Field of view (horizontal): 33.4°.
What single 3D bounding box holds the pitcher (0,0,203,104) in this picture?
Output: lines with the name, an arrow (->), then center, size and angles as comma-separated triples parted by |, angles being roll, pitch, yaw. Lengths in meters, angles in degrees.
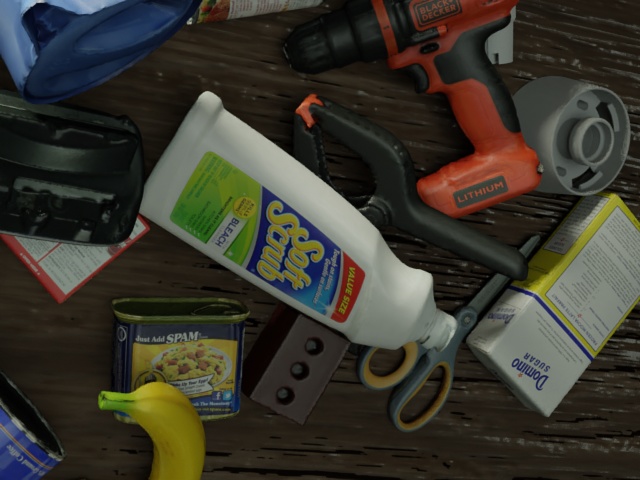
pitcher -> -0.186, -0.218, 0.677 | 0.144, 0.149, 0.243 | -32, 88, -26

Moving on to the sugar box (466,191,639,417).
sugar box -> 0.211, 0.052, 0.907 | 0.176, 0.048, 0.093 | -47, 114, -8

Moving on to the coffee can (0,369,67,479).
coffee can -> -0.263, 0.159, 0.737 | 0.140, 0.103, 0.102 | -41, 109, -9

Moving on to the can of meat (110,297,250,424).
can of meat -> -0.107, 0.090, 0.805 | 0.102, 0.057, 0.084 | 1, 100, -18

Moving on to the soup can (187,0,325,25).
soup can -> -0.051, -0.197, 0.773 | 0.102, 0.069, 0.068 | -12, 102, -17

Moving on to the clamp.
clamp -> 0.052, -0.021, 0.815 | 0.165, 0.036, 0.210 | -20, 107, 20

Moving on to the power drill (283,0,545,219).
power drill -> 0.083, -0.109, 0.825 | 0.184, 0.057, 0.187 | -19, 110, 6

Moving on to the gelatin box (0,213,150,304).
gelatin box -> -0.180, -0.010, 0.778 | 0.089, 0.030, 0.073 | -41, 107, -9

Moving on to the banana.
banana -> -0.117, 0.162, 0.781 | 0.069, 0.037, 0.198 | -7, 134, -9

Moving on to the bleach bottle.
bleach bottle -> -0.005, 0.001, 0.783 | 0.250, 0.068, 0.103 | 32, 116, -7

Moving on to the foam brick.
foam brick -> -0.023, 0.097, 0.836 | 0.053, 0.051, 0.078 | 31, 88, -20

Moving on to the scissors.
scissors -> 0.102, 0.064, 0.893 | 0.096, 0.016, 0.202 | 29, 88, -21
